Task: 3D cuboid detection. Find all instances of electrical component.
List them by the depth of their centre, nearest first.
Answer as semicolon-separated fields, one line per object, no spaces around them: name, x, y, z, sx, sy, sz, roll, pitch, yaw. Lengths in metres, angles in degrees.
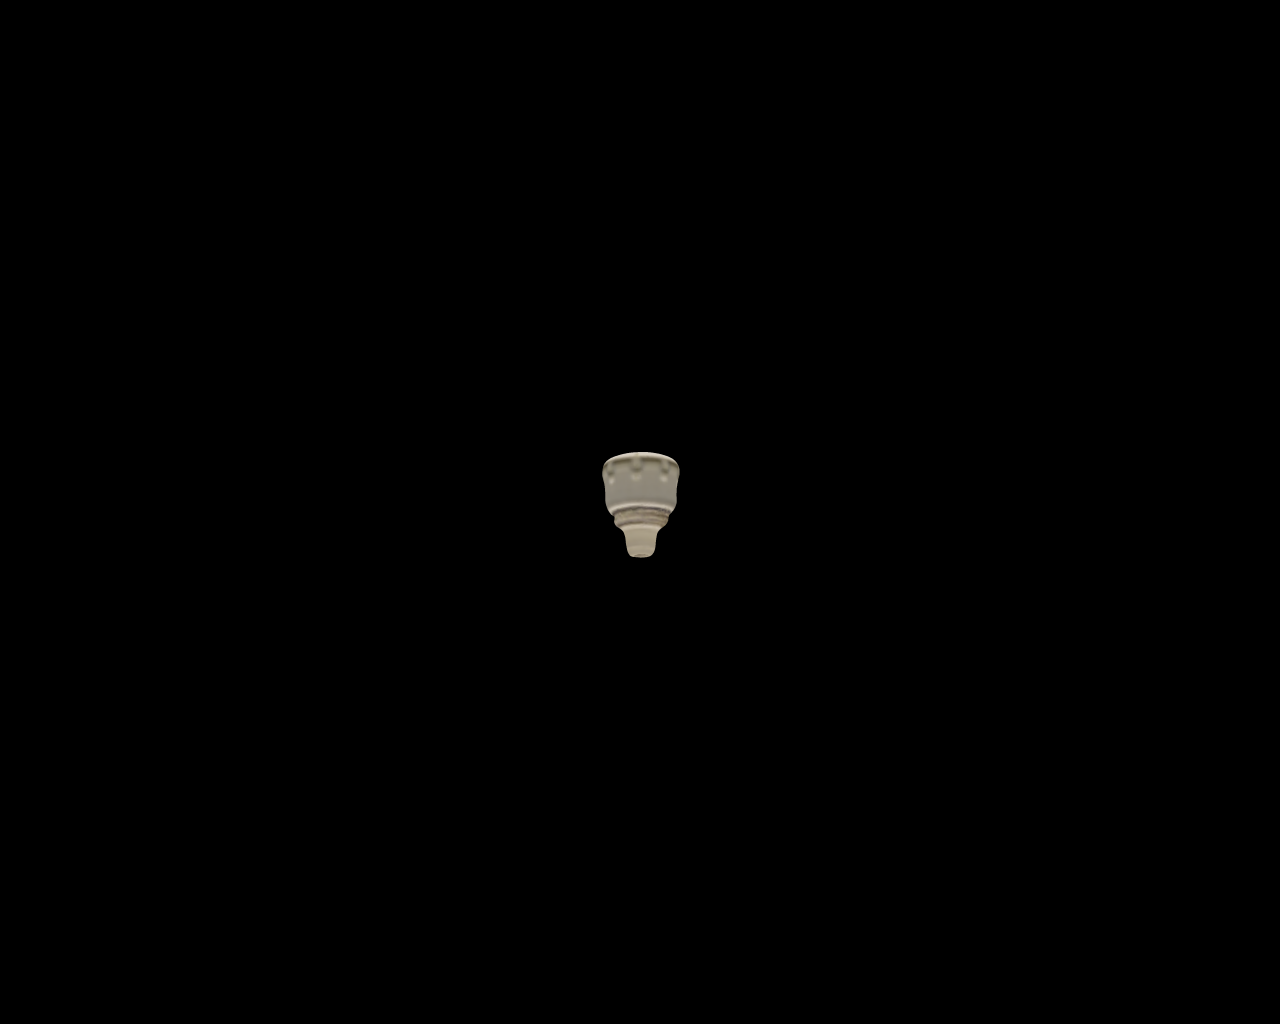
electrical component;0.001;-0.003;0.650;0.048;0.062;0.048;0;-12;0
